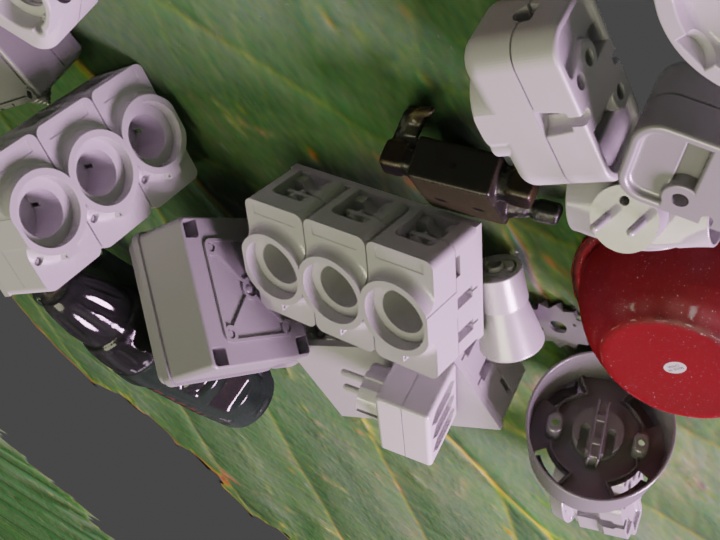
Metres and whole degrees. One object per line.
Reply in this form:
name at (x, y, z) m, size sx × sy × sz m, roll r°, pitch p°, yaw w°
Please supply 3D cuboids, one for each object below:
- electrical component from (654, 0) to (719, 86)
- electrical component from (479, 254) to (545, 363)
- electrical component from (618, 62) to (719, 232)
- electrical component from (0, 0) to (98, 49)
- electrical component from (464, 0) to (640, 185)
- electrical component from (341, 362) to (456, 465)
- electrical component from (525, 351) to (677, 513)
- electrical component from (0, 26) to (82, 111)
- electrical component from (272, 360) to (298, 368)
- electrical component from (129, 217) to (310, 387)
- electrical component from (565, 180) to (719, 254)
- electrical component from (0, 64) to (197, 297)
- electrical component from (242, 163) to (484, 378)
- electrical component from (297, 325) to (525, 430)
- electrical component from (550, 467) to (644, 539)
electrical component at (0.178, -0.125, 0.426) m, size 0.108 × 0.060 × 0.108 m, roll 21°, pitch 146°, yaw 15°
electrical component at (0.095, 0.023, 0.709) m, size 0.044 × 0.044 × 0.065 m, roll 6°, pitch 127°, yaw 34°
electrical component at (0.181, -0.057, 0.517) m, size 0.095 × 0.059 × 0.053 m, roll 23°, pitch 147°, yaw 13°
electrical component at (-0.193, -0.183, 0.649) m, size 0.054 × 0.059 × 0.095 m, roll 32°, pitch 148°, yaw -2°
electrical component at (0.096, -0.090, 0.546) m, size 0.059 × 0.053 × 0.095 m, roll 0°, pitch 137°, yaw 39°
electrical component at (0.022, 0.087, 0.736) m, size 0.077 × 0.047 × 0.065 m, roll 18°, pitch 146°, yaw 19°
electrical component at (0.162, 0.113, 0.735) m, size 0.099 × 0.099 × 0.064 m, roll 20°, pitch 152°, yaw 16°
electrical component at (-0.235, -0.154, 0.722) m, size 0.062 × 0.061 × 0.096 m, roll -5°, pitch 134°, yaw 43°
electrical component at (-0.072, 0.061, 0.901) m, size 0.043 × 0.043 × 0.062 m, roll 42°, pitch 155°, yaw -17°
electrical component at (-0.098, 0.020, 0.763) m, size 0.056 × 0.109 × 0.108 m, roll -19°, pitch 81°, yaw 33°
electrical component at (0.145, -0.032, 0.565) m, size 0.077 × 0.079 × 0.044 m, roll 9°, pitch 114°, yaw 30°
electrical component at (-0.187, -0.062, 0.712) m, size 0.062 × 0.150 × 0.089 m, roll -5°, pitch 121°, yaw 41°
electrical component at (0.000, 0.000, 0.699) m, size 0.150 × 0.062 × 0.089 m, roll 21°, pitch 133°, yaw 33°
electrical component at (0.035, 0.062, 0.797) m, size 0.150 × 0.061 × 0.089 m, roll -2°, pitch 136°, yaw 40°
electrical component at (0.182, 0.170, 0.830) m, size 0.057 × 0.058 × 0.078 m, roll 7°, pitch 141°, yaw 28°
